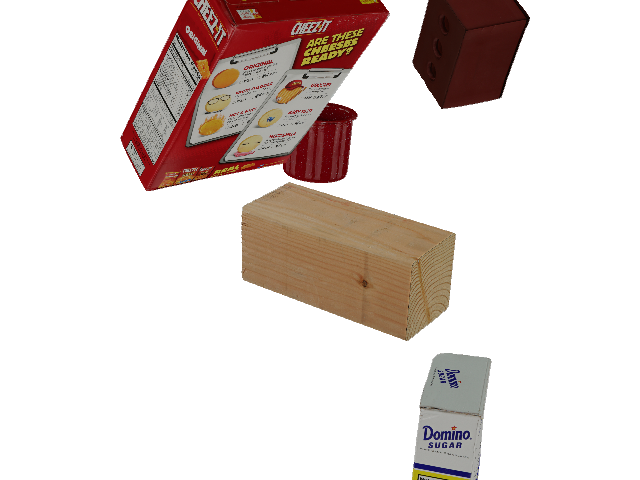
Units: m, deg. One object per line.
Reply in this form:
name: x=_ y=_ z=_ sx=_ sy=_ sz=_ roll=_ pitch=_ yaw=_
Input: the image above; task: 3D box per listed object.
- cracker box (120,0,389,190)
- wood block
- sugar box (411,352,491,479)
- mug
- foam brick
cracker box: x=-0.063 y=-0.143 z=0.932 sx=0.163 sy=0.072 sz=0.214 roll=-15 pitch=-25 yaw=-38
wood block: x=0.025 y=0.018 z=1.109 sx=0.206 sy=0.091 sz=0.090 roll=19 pitch=31 yaw=30
sugar box: x=0.082 y=0.173 z=0.720 sx=0.048 sy=0.176 sz=0.093 roll=5 pitch=17 yaw=11
mug: x=0.002 y=-0.125 z=1.329 sx=0.093 sy=0.081 sz=0.117 roll=15 pitch=24 yaw=24
foam brick: x=0.104 y=-0.140 z=0.753 sx=0.051 sy=0.053 sz=0.078 roll=-15 pitch=-34 yaw=-19
